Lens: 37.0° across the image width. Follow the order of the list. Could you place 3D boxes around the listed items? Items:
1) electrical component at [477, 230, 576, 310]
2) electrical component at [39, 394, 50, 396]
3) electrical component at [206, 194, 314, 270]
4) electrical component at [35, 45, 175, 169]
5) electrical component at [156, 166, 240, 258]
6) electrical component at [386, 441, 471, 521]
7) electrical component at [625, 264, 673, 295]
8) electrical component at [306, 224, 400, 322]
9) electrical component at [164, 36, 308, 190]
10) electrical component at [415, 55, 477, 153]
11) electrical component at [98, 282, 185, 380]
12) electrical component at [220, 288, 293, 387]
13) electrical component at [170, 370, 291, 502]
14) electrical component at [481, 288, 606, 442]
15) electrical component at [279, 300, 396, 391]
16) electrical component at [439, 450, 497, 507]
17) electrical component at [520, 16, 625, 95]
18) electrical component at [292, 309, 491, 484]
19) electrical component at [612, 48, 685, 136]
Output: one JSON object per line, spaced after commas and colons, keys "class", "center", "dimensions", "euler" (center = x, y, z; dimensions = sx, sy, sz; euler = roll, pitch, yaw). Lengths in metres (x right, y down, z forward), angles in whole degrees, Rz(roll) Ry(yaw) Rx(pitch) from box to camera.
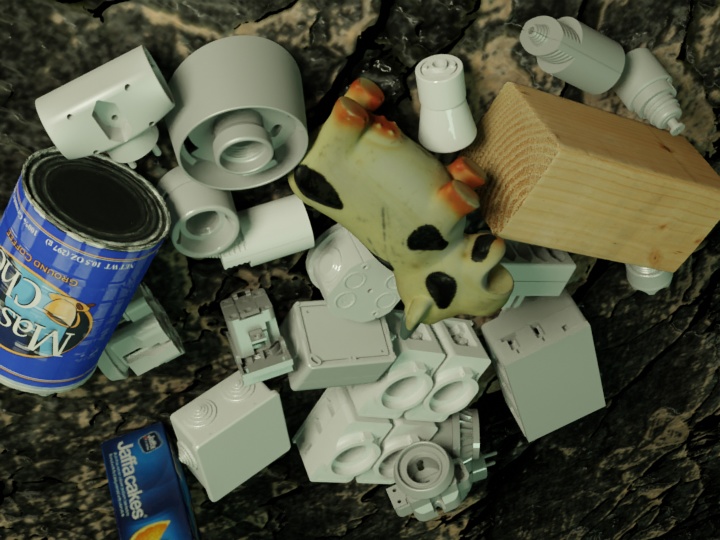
{"class": "electrical component", "center": [0.135, 0.008, 0.961], "dimensions": [0.083, 0.047, 0.075], "euler": [1, 132, -28]}
{"class": "electrical component", "center": [-0.253, 0.070, 0.837], "dimensions": [0.035, 0.035, 0.061], "euler": [-24, 137, -2]}
{"class": "electrical component", "center": [-0.080, -0.026, 0.818], "dimensions": [0.081, 0.043, 0.043], "euler": [-18, 139, -9]}
{"class": "electrical component", "center": [-0.157, -0.097, 0.704], "dimensions": [0.077, 0.043, 0.079], "euler": [-27, 139, 1]}
{"class": "electrical component", "center": [-0.117, -0.042, 0.779], "dimensions": [0.055, 0.047, 0.055], "euler": [-14, 138, -13]}
{"class": "electrical component", "center": [0.063, 0.198, 1.022], "dimensions": [0.078, 0.058, 0.057], "euler": [-23, 142, -3]}
{"class": "electrical component", "center": [0.273, -0.010, 1.017], "dimensions": [0.043, 0.043, 0.062], "euler": [-25, 138, -1]}
{"class": "electrical component", "center": [0.000, 0.000, 0.881], "dimensions": [0.080, 0.051, 0.080], "euler": [-15, 138, -13]}
{"class": "electrical component", "center": [-0.084, -0.103, 0.739], "dimensions": [0.099, 0.064, 0.099], "euler": [-11, 149, -7]}
{"class": "electrical component", "center": [0.061, -0.124, 0.790], "dimensions": [0.044, 0.044, 0.065], "euler": [-20, 134, -7]}
{"class": "electrical component", "center": [-0.179, 0.050, 0.837], "dimensions": [0.057, 0.058, 0.078], "euler": [-28, 140, -2]}
{"class": "electrical component", "center": [-0.086, 0.053, 0.880], "dimensions": [0.042, 0.081, 0.063], "euler": [-17, 116, -11]}
{"class": "electrical component", "center": [-0.115, 0.144, 0.957], "dimensions": [0.100, 0.048, 0.099], "euler": [-33, 142, -23]}
{"class": "electrical component", "center": [0.182, 0.092, 1.063], "dimensions": [0.089, 0.061, 0.150], "euler": [-25, 139, -1]}
{"class": "electrical component", "center": [-0.016, 0.064, 0.925], "dimensions": [0.096, 0.061, 0.061], "euler": [-3, 153, -25]}
{"class": "electrical component", "center": [0.112, 0.214, 1.170], "dimensions": [0.079, 0.043, 0.077], "euler": [-15, 138, -14]}
{"class": "electrical component", "center": [0.153, -0.163, 0.794], "dimensions": [0.081, 0.043, 0.043], "euler": [15, 125, -38]}
{"class": "electrical component", "center": [0.029, 0.128, 1.023], "dimensions": [0.105, 0.060, 0.186], "euler": [10, 128, -34]}
{"class": "electrical component", "center": [0.226, -0.137, 0.837], "dimensions": [0.040, 0.078, 0.040], "euler": [-23, 154, -12]}
